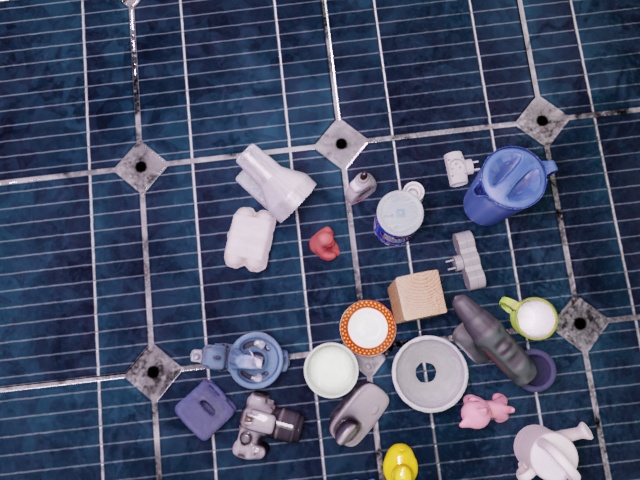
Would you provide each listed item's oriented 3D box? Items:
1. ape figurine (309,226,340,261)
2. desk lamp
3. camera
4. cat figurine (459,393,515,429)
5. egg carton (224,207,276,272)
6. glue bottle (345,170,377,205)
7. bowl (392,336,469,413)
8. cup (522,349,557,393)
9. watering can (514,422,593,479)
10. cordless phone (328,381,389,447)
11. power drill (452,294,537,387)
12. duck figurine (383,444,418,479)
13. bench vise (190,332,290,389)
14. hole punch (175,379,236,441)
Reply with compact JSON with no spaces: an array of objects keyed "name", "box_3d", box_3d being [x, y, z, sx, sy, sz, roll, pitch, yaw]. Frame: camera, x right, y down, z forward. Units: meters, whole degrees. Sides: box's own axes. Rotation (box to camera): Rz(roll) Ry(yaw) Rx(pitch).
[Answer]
[{"name":"ape figurine","box_3d":[0.012,0.005,1.330,0.076,0.092,0.078,12,81,4]},{"name":"desk lamp","box_3d":[-0.108,-0.128,1.294,0.203,0.213,0.118,41,84,8]},{"name":"camera","box_3d":[-0.109,0.417,1.258,0.136,0.101,0.143,14,81,4]},{"name":"cat figurine","box_3d":[0.359,0.374,1.246,0.127,0.118,0.067,-5,80,1]},{"name":"egg carton","box_3d":[-0.164,-0.002,1.347,0.107,0.069,0.150,10,81,3]},{"name":"glue bottle","box_3d":[0.096,-0.128,1.310,0.078,0.173,0.037,-36,81,-4]},{"name":"bowl","box_3d":[0.241,0.298,1.283,0.167,0.075,0.167,0,80,1]},{"name":"cup","box_3d":[0.450,0.282,1.271,0.117,0.095,0.092,23,82,5]},{"name":"watering can","box_3d":[0.485,0.443,1.192,0.101,0.194,0.173,31,82,7]},{"name":"cordless phone","box_3d":[0.083,0.375,1.218,0.094,0.185,0.148,36,83,7]},{"name":"power drill","box_3d":[0.352,0.212,1.228,0.075,0.208,0.229,-44,82,-6]},{"name":"duck figurine","box_3d":[0.178,0.501,1.244,0.077,0.086,0.104,2,80,2]},{"name":"bench vise","box_3d":[-0.175,0.267,1.225,0.207,0.220,0.121,-14,80,-1]},{"name":"hole punch","box_3d":[-0.254,0.375,1.273,0.108,0.091,0.101,44,84,8]}]
